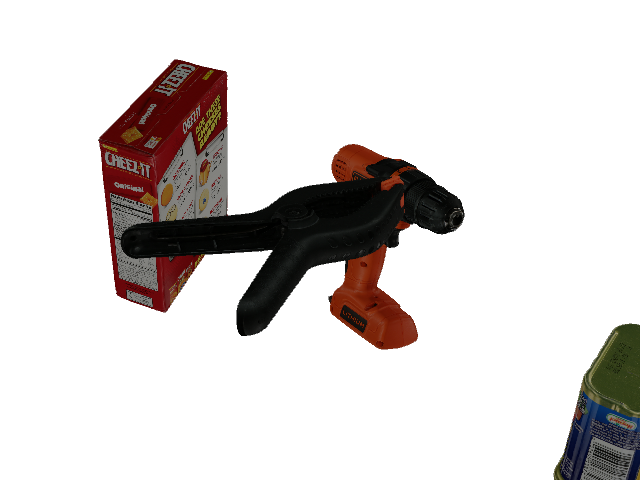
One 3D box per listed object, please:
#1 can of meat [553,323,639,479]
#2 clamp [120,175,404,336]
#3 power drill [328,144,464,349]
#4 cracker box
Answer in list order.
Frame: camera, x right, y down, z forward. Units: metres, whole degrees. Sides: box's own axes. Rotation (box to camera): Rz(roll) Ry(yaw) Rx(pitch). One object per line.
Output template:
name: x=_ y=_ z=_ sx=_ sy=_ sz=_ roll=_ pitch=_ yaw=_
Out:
can of meat: x=0.200 y=0.114 z=0.703 sx=0.057 sy=0.084 sz=0.101 roll=21 pitch=35 yaw=23
clamp: x=-0.028 y=-0.006 z=0.769 sx=0.209 sy=0.036 sz=0.165 roll=-26 pitch=35 yaw=-37
power drill: x=0.071 y=0.011 z=1.076 sx=0.057 sy=0.188 sz=0.185 roll=-8 pitch=26 yaw=-31
cracker box: x=-0.161 y=-0.058 z=1.132 sx=0.072 sy=0.214 sz=0.164 roll=16 pitch=43 yaw=14
